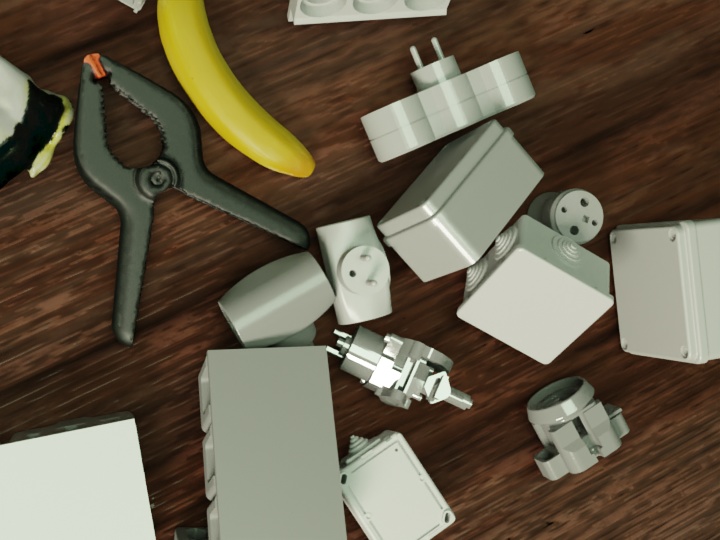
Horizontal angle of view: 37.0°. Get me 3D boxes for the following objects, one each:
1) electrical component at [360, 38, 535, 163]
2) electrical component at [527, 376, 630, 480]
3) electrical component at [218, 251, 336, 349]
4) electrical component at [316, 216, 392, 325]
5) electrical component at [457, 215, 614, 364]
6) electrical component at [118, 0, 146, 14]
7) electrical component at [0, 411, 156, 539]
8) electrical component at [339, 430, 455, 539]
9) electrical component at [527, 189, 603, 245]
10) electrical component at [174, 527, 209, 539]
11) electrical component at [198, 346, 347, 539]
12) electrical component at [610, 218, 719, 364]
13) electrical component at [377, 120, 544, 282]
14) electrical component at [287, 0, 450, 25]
[{"bbox_3d":[0.063,-0.144,0.841,0.138,0.052,0.073,-24,96,-12],"label":"electrical component"},{"bbox_3d":[0.170,0.123,0.866,0.078,0.058,0.057,-30,100,-11],"label":"electrical component"},{"bbox_3d":[-0.057,0.036,0.814,0.077,0.043,0.079,-30,129,-11],"label":"electrical component"},{"bbox_3d":[0.000,0.000,0.813,0.044,0.079,0.077,-14,94,-13],"label":"electrical component"},{"bbox_3d":[0.137,0.015,0.840,0.100,0.099,0.048,29,41,-12],"label":"electrical component"},{"bbox_3d":[-0.188,-0.241,0.776,0.096,0.062,0.061,27,84,-12],"label":"electrical component"},{"bbox_3d":[-0.246,0.172,0.767,0.186,0.060,0.105,-10,93,-13],"label":"electrical component"},{"bbox_3d":[0.019,0.168,0.832,0.062,0.061,0.096,-33,90,-10],"label":"electrical component"},{"bbox_3d":[0.165,-0.042,0.864,0.045,0.055,0.045,0,91,-13],"label":"electrical component"},{"bbox_3d":[-0.107,0.236,0.807,0.066,0.047,0.076,4,90,-13],"label":"electrical component"},{"bbox_3d":[-0.066,0.137,0.782,0.089,0.061,0.150,-1,69,-16],"label":"electrical component"},{"bbox_3d":[0.254,0.014,0.859,0.056,0.109,0.108,-7,92,-16],"label":"electrical component"},{"bbox_3d":[0.076,-0.053,0.817,0.057,0.078,0.113,47,60,-12],"label":"electrical component"},{"bbox_3d":[0.007,-0.229,0.820,0.121,0.078,0.063,-7,70,-13],"label":"electrical component"}]
